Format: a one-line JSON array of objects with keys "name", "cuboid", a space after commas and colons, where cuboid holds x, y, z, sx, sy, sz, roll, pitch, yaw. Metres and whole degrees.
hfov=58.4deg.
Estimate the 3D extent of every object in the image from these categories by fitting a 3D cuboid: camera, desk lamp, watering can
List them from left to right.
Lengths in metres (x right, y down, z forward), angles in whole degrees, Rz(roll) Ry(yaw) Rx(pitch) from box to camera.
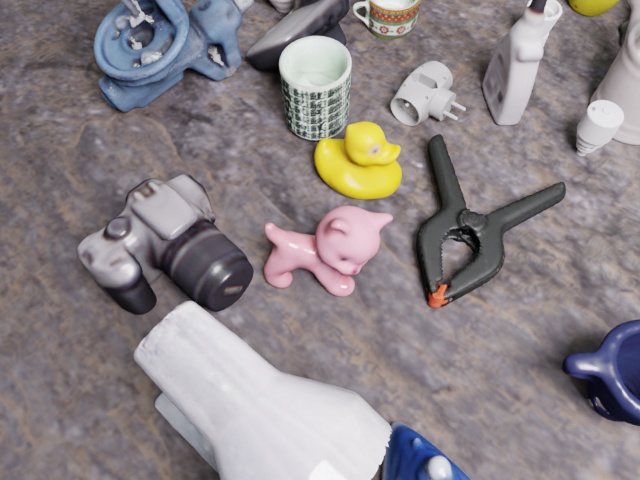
[{"name": "camera", "cuboid": [-0.146, 0.015, 0.574, 0.136, 0.101, 0.143, 39, 68, 20]}, {"name": "desk lamp", "cuboid": [-0.055, 0.139, 0.440, 0.203, 0.213, 0.118, 36, 67, 19]}, {"name": "watering can", "cuboid": [0.386, -0.211, 0.644, 0.101, 0.194, 0.172, -25, 64, -13]}]

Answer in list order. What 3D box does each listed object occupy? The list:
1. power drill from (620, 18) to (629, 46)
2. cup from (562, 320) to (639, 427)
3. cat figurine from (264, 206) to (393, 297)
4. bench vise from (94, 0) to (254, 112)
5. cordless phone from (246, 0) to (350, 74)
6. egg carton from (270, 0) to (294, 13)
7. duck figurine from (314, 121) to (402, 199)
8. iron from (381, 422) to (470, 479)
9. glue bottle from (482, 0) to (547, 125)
[{"name": "power drill", "cuboid": [0.465, -0.308, 0.689, 0.076, 0.208, 0.229, -40, 68, -19]}, {"name": "cup", "cuboid": [0.267, 0.128, 0.513, 0.117, 0.095, 0.091, 5, 61, 3]}, {"name": "cat figurine", "cuboid": [0.005, 0.002, 0.571, 0.127, 0.118, 0.067, 6, 61, 4]}, {"name": "bench vise", "cuboid": [-0.185, -0.272, 0.664, 0.121, 0.220, 0.208, 35, 67, 18]}, {"name": "cordless phone", "cuboid": [-0.028, -0.301, 0.700, 0.094, 0.185, 0.148, 30, 65, 16]}, {"name": "egg carton", "cuboid": [-0.041, -0.396, 0.818, 0.107, 0.069, 0.150, 30, 65, 16]}, {"name": "duck figurine", "cuboid": [0.044, -0.099, 0.645, 0.104, 0.086, 0.077, 19, 63, 11]}, {"name": "iron", "cuboid": [0.112, 0.246, 0.422, 0.119, 0.141, 0.258, -19, 63, -10]}, {"name": "glue bottle", "cuboid": [0.230, -0.215, 0.658, 0.037, 0.173, 0.078, -6, 61, -3]}]
